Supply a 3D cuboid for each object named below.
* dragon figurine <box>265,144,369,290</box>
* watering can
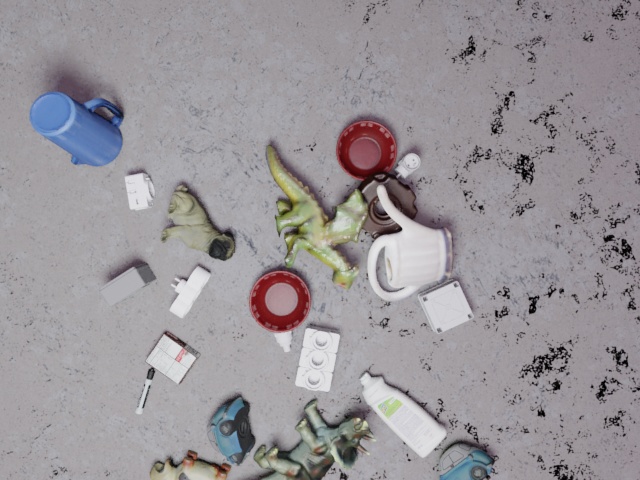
[{"bbox_3d":[0.004,-0.066,1.314,0.242,0.122,0.410,-11,90,9],"label":"dragon figurine"},{"bbox_3d":[0.231,0.011,1.296,0.225,0.106,0.340,-7,121,-9],"label":"watering can"}]
